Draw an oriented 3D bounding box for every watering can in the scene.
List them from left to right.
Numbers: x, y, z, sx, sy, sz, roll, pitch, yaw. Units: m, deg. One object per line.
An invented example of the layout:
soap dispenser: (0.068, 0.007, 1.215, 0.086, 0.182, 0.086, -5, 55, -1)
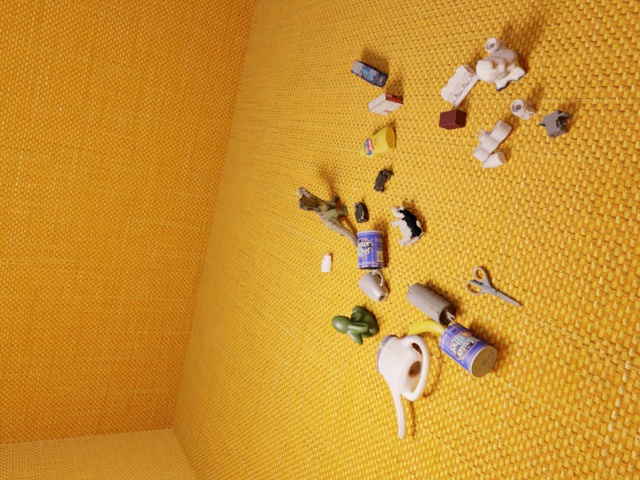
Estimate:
watering can: (0.272, 0.474, 1.761, 0.227, 0.104, 0.345, 32, 110, 56)

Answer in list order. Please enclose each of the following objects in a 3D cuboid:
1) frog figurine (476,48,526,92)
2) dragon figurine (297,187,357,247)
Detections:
frog figurine: (0.529, -0.529, 1.562, 0.137, 0.159, 0.123, 8, 88, 58)
dragon figurine: (0.007, -0.111, 2.200, 0.120, 0.242, 0.418, -61, 35, 22)
